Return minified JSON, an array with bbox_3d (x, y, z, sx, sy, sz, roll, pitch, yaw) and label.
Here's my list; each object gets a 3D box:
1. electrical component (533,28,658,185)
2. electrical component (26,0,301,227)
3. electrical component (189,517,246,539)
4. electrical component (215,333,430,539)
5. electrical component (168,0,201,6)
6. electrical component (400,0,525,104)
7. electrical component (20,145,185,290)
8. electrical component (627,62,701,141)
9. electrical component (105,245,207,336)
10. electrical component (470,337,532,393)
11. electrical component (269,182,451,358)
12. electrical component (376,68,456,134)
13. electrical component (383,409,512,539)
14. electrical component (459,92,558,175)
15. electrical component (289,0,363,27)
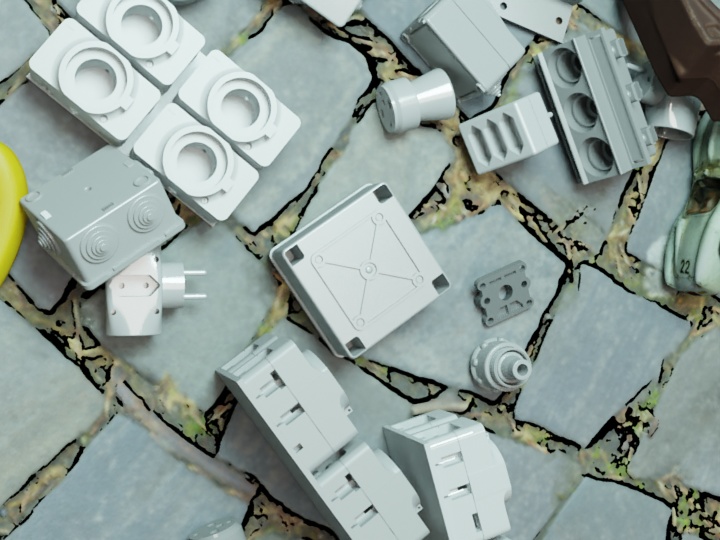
[{"bbox_3d":[0.211,-0.145,0.944,0.063,0.079,0.121,-25,97,-37],"label":"electrical component"},{"bbox_3d":[-0.151,-0.134,0.842,0.186,0.060,0.105,39,79,-12],"label":"electrical component"},{"bbox_3d":[-0.109,0.232,0.860,0.045,0.045,0.055,-19,95,-15],"label":"electrical component"},{"bbox_3d":[-0.028,0.139,0.852,0.060,0.105,0.186,-37,99,-13],"label":"electrical component"},{"bbox_3d":[-0.147,-0.261,0.855,0.099,0.064,0.099,-4,104,-14],"label":"electrical component"},{"bbox_3d":[0.094,-0.190,0.913,0.061,0.062,0.096,-45,101,-12],"label":"electrical component"},{"bbox_3d":[-0.195,-0.043,0.804,0.100,0.100,0.048,-36,133,-20],"label":"electrical component"},{"bbox_3d":[0.273,-0.165,0.974,0.079,0.044,0.077,14,86,-16],"label":"electrical component"},{"bbox_3d":[-0.160,0.012,0.847,0.079,0.043,0.077,-1,90,-15],"label":"electrical component"},{"bbox_3d":[0.126,0.083,0.920,0.048,0.062,0.048,0,90,-16],"label":"electrical component"},{"bbox_3d":[0.000,0.000,0.887,0.109,0.056,0.108,-35,99,-14],"label":"electrical component"},{"bbox_3d":[0.047,-0.142,0.908,0.055,0.045,0.045,-17,94,-15],"label":"electrical component"},{"bbox_3d":[0.086,0.215,0.885,0.060,0.105,0.186,-16,94,-16],"label":"electrical component"},{"bbox_3d":[0.138,-0.122,0.928,0.077,0.066,0.047,-28,98,-43],"label":"electrical component"},{"bbox_3d":[-0.028,-0.259,0.873,0.100,0.048,0.099,33,100,-14],"label":"electrical component"}]
